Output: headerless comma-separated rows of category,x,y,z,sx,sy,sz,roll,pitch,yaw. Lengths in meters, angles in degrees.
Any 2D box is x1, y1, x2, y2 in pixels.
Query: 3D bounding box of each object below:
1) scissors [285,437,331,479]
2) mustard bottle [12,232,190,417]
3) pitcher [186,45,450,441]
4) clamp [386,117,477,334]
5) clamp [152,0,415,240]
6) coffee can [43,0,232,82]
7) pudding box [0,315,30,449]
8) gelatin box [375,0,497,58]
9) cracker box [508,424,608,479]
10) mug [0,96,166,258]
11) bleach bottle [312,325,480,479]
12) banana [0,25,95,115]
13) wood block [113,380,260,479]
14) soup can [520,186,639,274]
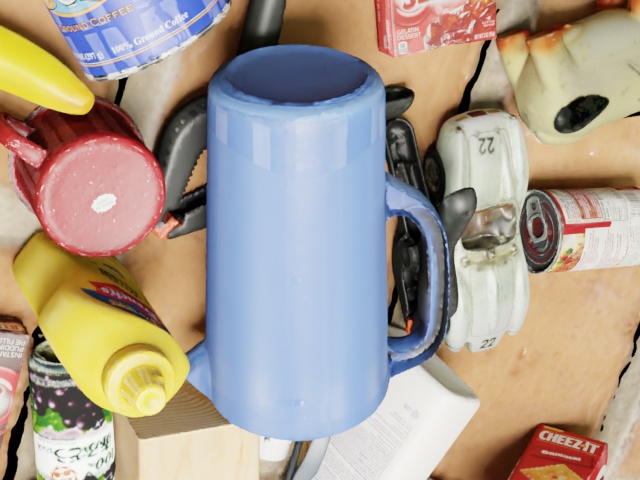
scissors,-0.021,0.196,0.796,0.016,0.096,0.202,18,86,-6
mustard bottle,-0.130,0.058,0.661,0.096,0.192,0.058,39,90,-31
pitcher,-0.005,0.001,0.705,0.149,0.145,0.243,-33,136,-41
clamp,0.082,0.006,0.786,0.039,0.120,0.171,-13,118,-10
clamp,-0.048,-0.089,0.732,0.210,0.036,0.164,-40,126,-3
coffee can,-0.128,-0.180,0.626,0.102,0.103,0.140,-33,119,-10
pudding box,-0.258,0.091,0.704,0.113,0.039,0.090,11,104,-28
gelatin box,0.083,-0.175,0.766,0.089,0.030,0.073,-14,113,-20
cracker box,0.178,0.275,0.885,0.213,0.072,0.164,-31,130,-60
mug,-0.155,-0.045,0.678,0.117,0.082,0.093,35,94,-31
bleach bottle,0.016,0.195,0.845,0.068,0.103,0.251,20,109,-51
banana,-0.232,-0.113,0.627,0.197,0.069,0.037,6,142,-31
wood block,-0.100,0.210,0.791,0.090,0.091,0.206,-6,111,-23
soup can,0.215,-0.009,0.866,0.102,0.069,0.068,-3,110,-24
